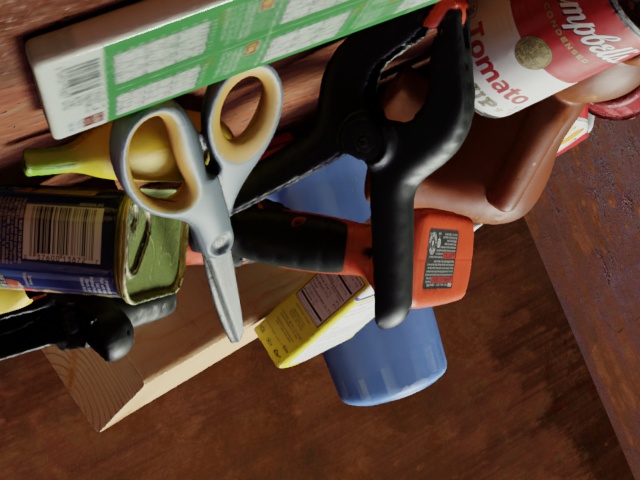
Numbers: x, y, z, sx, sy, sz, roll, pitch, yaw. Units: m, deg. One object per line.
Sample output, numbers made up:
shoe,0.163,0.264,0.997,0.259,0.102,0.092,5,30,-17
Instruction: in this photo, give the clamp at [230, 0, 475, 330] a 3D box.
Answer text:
clamp,0.016,-0.051,0.545,0.039,0.120,0.171,-42,153,-73

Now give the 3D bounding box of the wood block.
wood block,-0.106,0.054,0.845,0.205,0.090,0.091,-28,169,-45

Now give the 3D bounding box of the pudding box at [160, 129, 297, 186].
pudding box,-0.076,-0.040,0.805,0.114,0.039,0.089,-22,-179,35

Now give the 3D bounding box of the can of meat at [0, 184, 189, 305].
can of meat,-0.122,-0.001,0.550,0.084,0.057,0.102,4,-177,9

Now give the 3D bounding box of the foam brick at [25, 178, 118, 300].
foam brick,-0.157,-0.001,0.668,0.078,0.051,0.053,-22,179,-15

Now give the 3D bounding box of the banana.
banana,-0.078,-0.048,0.552,0.070,0.037,0.197,3,-177,13

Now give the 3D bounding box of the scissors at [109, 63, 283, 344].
scissors,-0.041,-0.018,0.527,0.096,0.016,0.201,-43,150,-8

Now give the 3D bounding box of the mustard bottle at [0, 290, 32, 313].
mustard bottle,-0.214,0.028,0.776,0.096,0.058,0.191,-25,179,25

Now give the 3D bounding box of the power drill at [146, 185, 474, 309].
power drill,-0.004,0.001,0.664,0.188,0.057,0.184,6,-176,25

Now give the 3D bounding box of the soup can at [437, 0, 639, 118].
soup can,0.117,-0.110,0.535,0.102,0.068,0.068,-23,179,45

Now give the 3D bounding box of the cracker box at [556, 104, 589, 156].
cracker box,0.129,-0.084,0.862,0.164,0.072,0.213,-32,169,10

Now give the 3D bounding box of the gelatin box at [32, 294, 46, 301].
gelatin box,-0.161,0.012,0.731,0.089,0.073,0.030,-21,177,-45

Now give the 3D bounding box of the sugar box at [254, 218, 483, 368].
sugar box,0.033,0.028,0.798,0.093,0.048,0.176,-20,159,-45

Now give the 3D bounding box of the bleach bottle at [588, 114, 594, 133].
bleach bottle,0.164,-0.121,1.096,0.102,0.068,0.251,1,177,-25

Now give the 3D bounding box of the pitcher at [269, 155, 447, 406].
pitcher,0.043,0.023,1.008,0.149,0.243,0.145,-17,-176,15

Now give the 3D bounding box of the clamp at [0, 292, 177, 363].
clamp,-0.154,0.048,0.628,0.165,0.036,0.210,-10,-174,12

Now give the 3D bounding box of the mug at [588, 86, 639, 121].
mug,0.246,-0.156,0.937,0.117,0.093,0.081,16,-171,20
